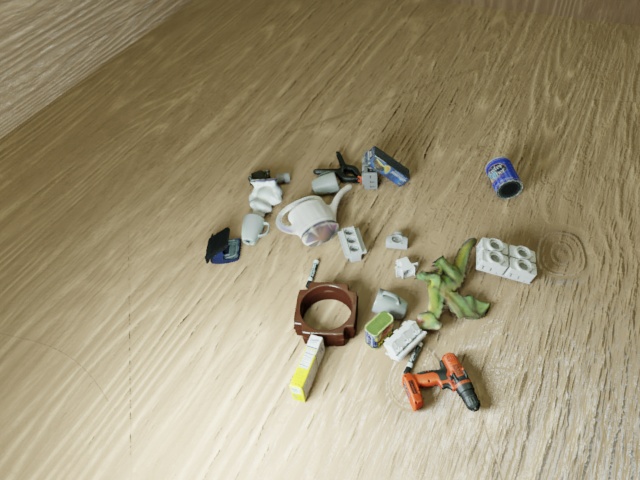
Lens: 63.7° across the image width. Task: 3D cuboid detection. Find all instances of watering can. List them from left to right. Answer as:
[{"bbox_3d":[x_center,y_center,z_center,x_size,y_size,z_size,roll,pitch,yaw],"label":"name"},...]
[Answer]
[{"bbox_3d":[0.006,-0.099,1.976,0.349,0.101,0.229,-23,50,-12],"label":"watering can"}]

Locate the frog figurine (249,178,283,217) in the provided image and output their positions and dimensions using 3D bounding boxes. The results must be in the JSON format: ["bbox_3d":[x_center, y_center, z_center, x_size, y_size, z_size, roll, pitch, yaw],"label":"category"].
[{"bbox_3d":[-0.221,-0.164,2.088,0.137,0.122,0.160,1,84,-2],"label":"frog figurine"}]

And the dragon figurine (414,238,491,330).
[{"bbox_3d":[0.457,0.161,1.710,0.414,0.119,0.246,-30,69,-23],"label":"dragon figurine"}]
